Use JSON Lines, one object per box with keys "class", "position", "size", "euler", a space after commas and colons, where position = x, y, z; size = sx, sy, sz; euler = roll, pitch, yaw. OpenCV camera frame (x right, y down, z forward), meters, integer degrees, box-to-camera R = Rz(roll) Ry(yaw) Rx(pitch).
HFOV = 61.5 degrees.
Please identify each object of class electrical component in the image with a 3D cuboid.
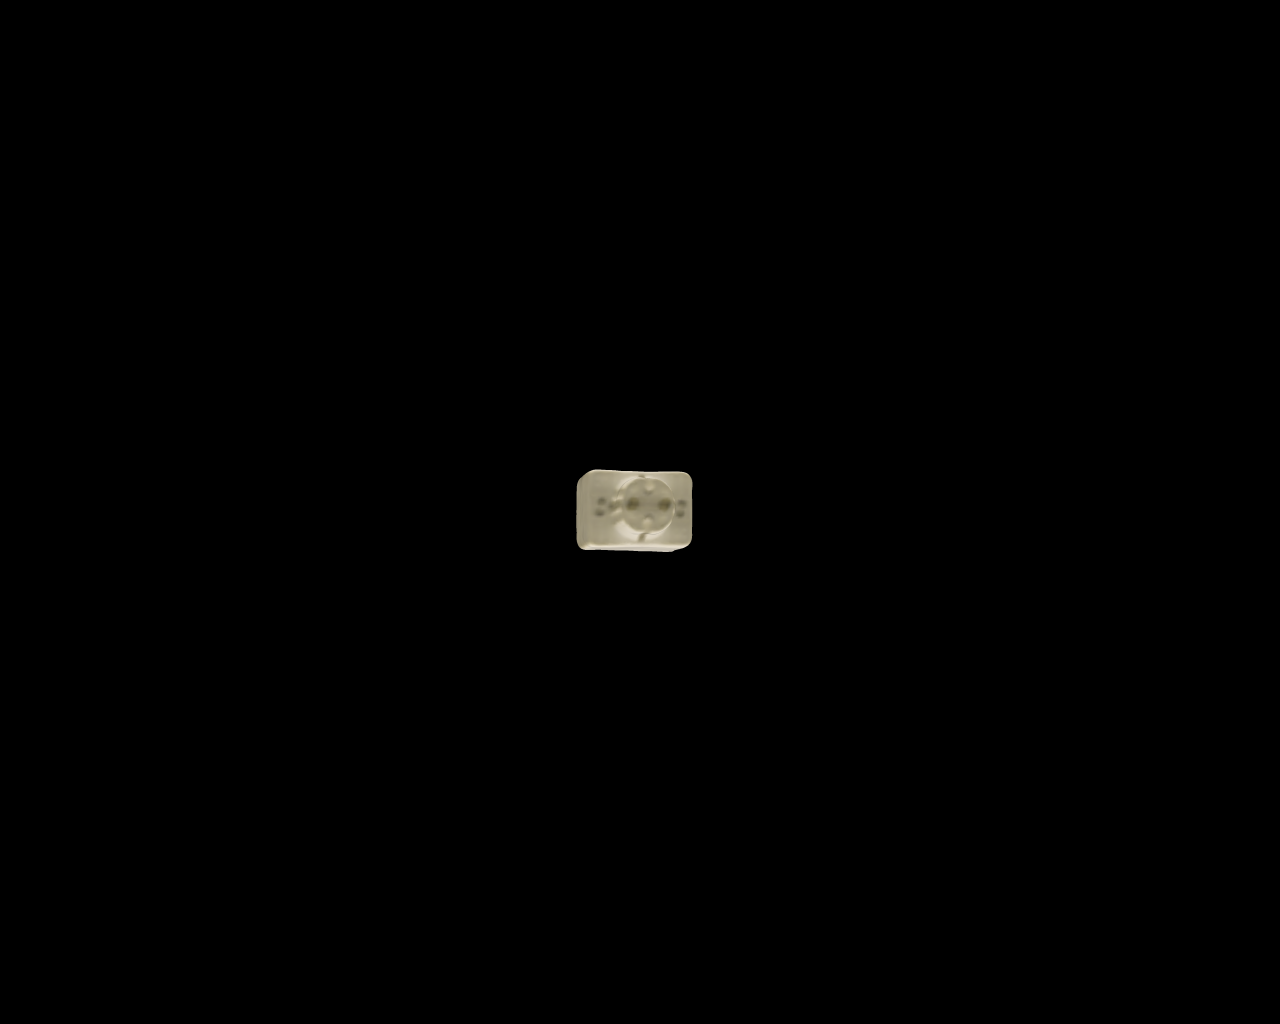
{"class": "electrical component", "position": [0.001, -0.003, 0.650], "size": [0.066, 0.047, 0.076], "euler": [2, -7, -14]}
